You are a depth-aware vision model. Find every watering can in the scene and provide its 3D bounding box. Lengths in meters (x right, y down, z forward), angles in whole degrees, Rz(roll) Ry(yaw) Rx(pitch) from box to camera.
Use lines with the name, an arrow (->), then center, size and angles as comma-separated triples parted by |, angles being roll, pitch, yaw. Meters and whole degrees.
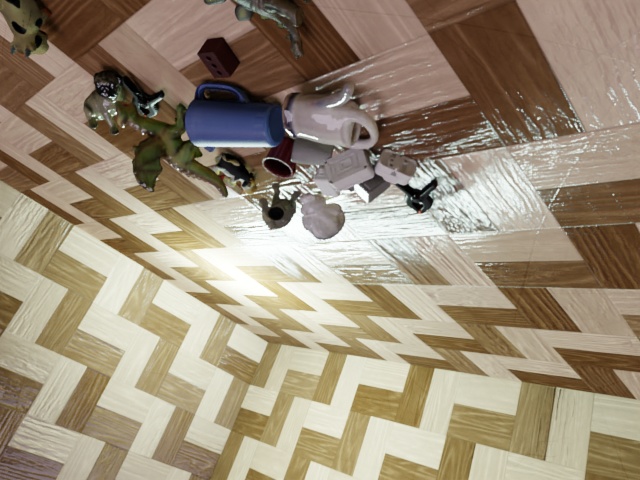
watering can -> 0.016, -0.284, 1.154 | 0.225, 0.105, 0.344 | 14, 172, 16

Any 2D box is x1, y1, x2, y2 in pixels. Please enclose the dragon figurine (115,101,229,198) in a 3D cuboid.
dragon figurine -> -0.435, -0.232, 1.477 | 0.122, 0.247, 0.404 | -3, 125, 47

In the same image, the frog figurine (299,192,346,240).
frog figurine -> 0.005, -0.082, 1.622 | 0.137, 0.126, 0.156 | -17, 136, 5
